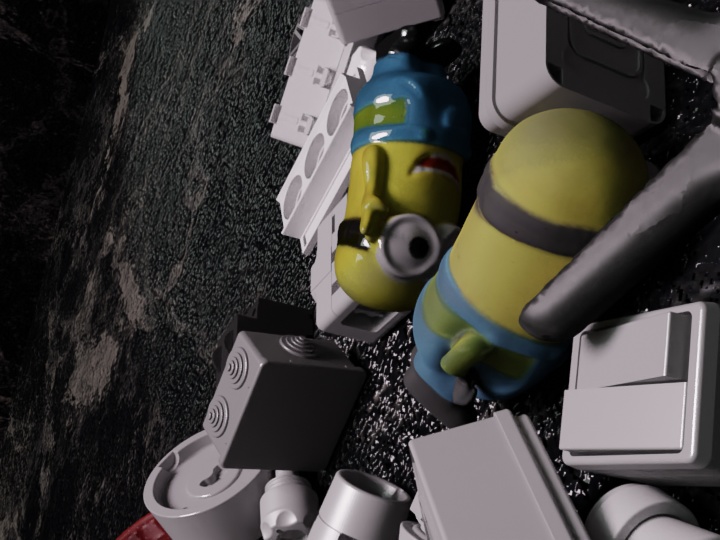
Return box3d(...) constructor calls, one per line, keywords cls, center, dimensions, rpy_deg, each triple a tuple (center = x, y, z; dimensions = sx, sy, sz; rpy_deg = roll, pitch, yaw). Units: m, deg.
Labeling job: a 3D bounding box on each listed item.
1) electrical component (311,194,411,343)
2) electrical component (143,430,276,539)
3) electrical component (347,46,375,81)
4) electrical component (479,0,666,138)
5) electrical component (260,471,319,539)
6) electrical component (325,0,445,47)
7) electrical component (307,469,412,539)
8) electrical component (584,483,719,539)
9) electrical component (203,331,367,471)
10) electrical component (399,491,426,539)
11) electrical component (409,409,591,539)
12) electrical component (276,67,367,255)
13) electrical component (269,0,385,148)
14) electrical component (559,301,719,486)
box3d(cls="electrical component", center=(0.000, 0.000, 0.757), dimensions=(0.055, 0.050, 0.089), rpy_deg=(-45, 37, 48))
box3d(cls="electrical component", center=(-0.106, 0.175, 0.836), dimensions=(0.060, 0.108, 0.108), rpy_deg=(66, 171, -25))
box3d(cls="electrical component", center=(0.008, -0.139, 0.833), dimensions=(0.062, 0.043, 0.043), rpy_deg=(-71, 23, 14))
box3d(cls="electrical component", center=(0.107, -0.119, 0.551), dimensions=(0.057, 0.078, 0.113), rpy_deg=(-31, 48, 55))
box3d(cls="electrical component", center=(-0.051, 0.168, 0.782), dimensions=(0.043, 0.043, 0.062), rpy_deg=(-57, 28, 36))
box3d(cls="electrical component", center=(0.021, -0.218, 0.792), dimensions=(0.061, 0.096, 0.061), rpy_deg=(66, -167, -49))
box3d(cls="electrical component", center=(0.001, 0.153, 0.659), dimensions=(0.055, 0.055, 0.047), rpy_deg=(29, 100, 66))
box3d(cls="electrical component", center=(0.120, 0.114, 0.423), dimensions=(0.055, 0.045, 0.045), rpy_deg=(34, 108, 67))
box3d(cls="electrical component", center=(-0.056, 0.093, 0.770), dimensions=(0.048, 0.100, 0.099), rpy_deg=(46, 119, 49))
box3d(cls="electrical component", center=(0.050, 0.131, 0.572), dimensions=(0.055, 0.048, 0.066), rpy_deg=(-67, 24, 1))
box3d(cls="electrical component", center=(0.065, 0.136, 0.459), dimensions=(0.108, 0.056, 0.108), rpy_deg=(-111, 7, -53))
box3d(cls="electrical component", center=(-0.009, -0.078, 0.808), dimensions=(0.121, 0.063, 0.078), rpy_deg=(-59, 28, 33))
box3d(cls="electrical component", center=(-0.027, -0.157, 0.881), dimensions=(0.078, 0.063, 0.121), rpy_deg=(-55, -16, -81))
box3d(cls="electrical component", center=(0.122, 0.052, 0.434), dimensions=(0.096, 0.061, 0.061), rpy_deg=(-21, 57, 62))
